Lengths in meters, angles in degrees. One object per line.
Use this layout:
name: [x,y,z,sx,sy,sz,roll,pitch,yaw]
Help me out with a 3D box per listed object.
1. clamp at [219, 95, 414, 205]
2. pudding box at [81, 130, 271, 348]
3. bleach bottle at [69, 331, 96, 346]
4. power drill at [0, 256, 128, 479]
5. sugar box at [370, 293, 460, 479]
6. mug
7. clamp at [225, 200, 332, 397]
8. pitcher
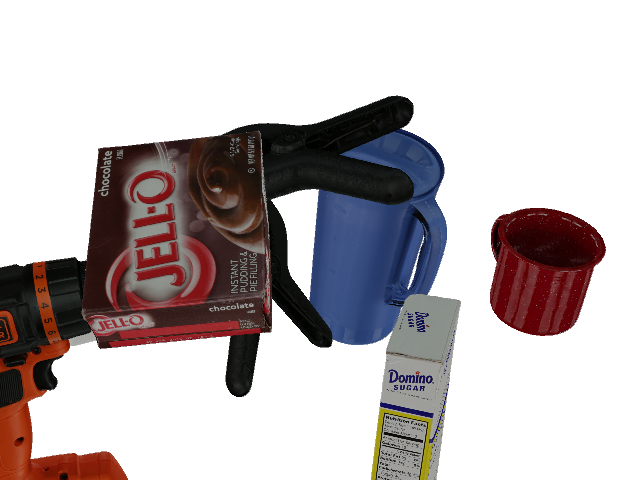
clamp: [-0.011,-0.063,0.748,0.171,0.039,0.120,2,31,15]
pudding box: [-0.072,-0.002,0.553,0.090,0.113,0.039,-6,-41,2]
bleach bottle: [-0.174,0.047,1.212,0.250,0.068,0.103,-13,36,-20]
power drill: [-0.179,0.101,0.704,0.184,0.188,0.057,-11,25,-8]
sugar box: [0.064,0.135,0.766,0.048,0.176,0.093,8,25,12]
mug: [0.190,0.023,0.953,0.093,0.081,0.117,-16,41,-28]
clamp: [-0.052,0.032,1.030,0.036,0.210,0.164,-10,0,33]
pitcher: [0.059,0.007,1.199,0.145,0.243,0.149,10,40,2]
